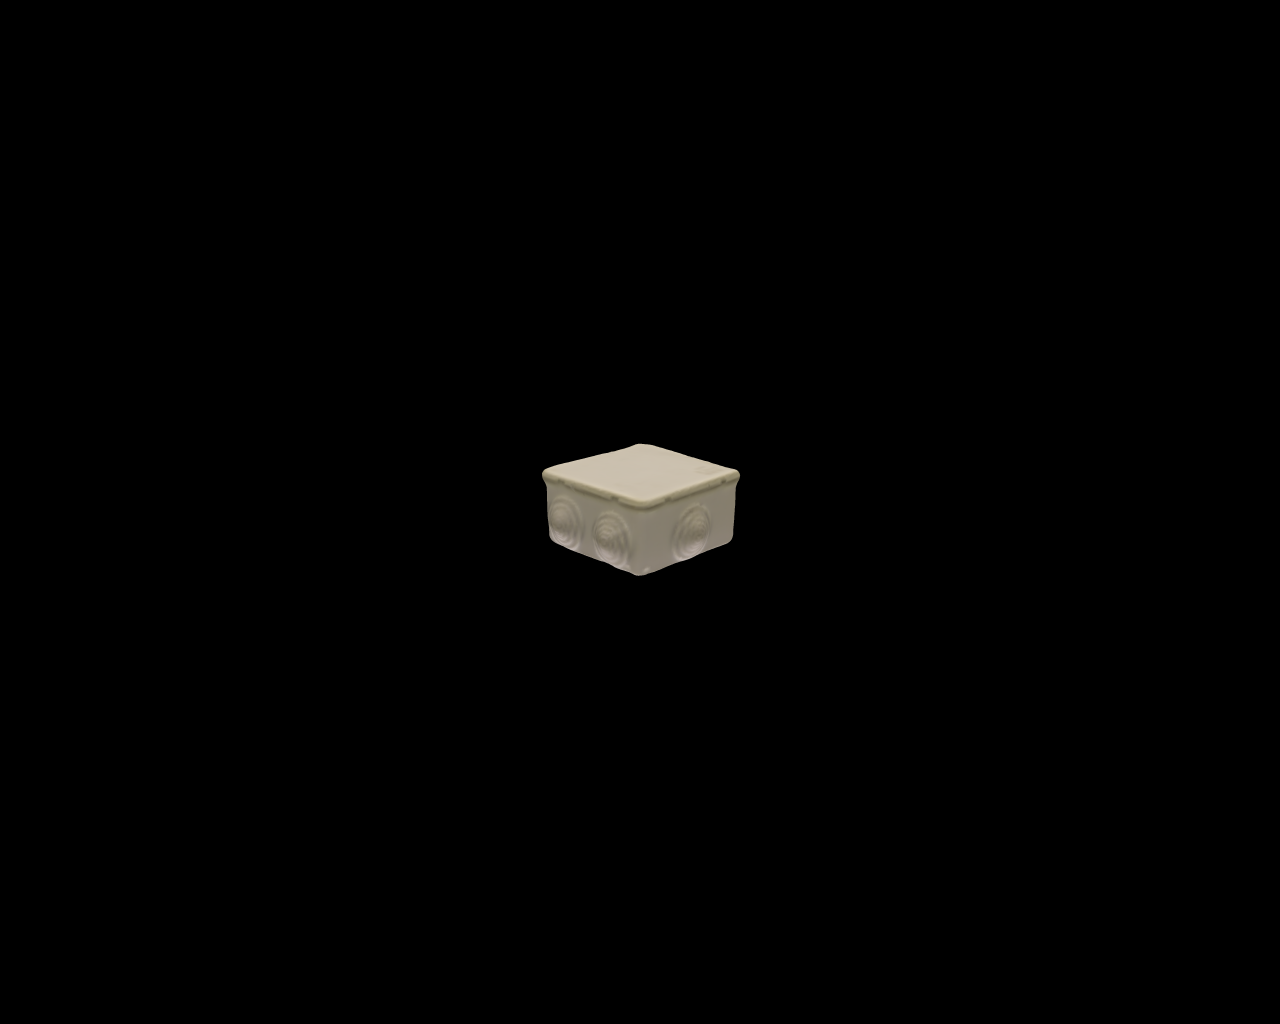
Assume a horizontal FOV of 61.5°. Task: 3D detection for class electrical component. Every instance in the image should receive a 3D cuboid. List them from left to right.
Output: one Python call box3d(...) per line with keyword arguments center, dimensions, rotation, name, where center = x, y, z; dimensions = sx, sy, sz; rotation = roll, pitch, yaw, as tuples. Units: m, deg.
box3d(center=(0.001, -0.003, 0.650), dimensions=(0.100, 0.048, 0.100), rotation=(-18, 26, -41), name="electrical component")
